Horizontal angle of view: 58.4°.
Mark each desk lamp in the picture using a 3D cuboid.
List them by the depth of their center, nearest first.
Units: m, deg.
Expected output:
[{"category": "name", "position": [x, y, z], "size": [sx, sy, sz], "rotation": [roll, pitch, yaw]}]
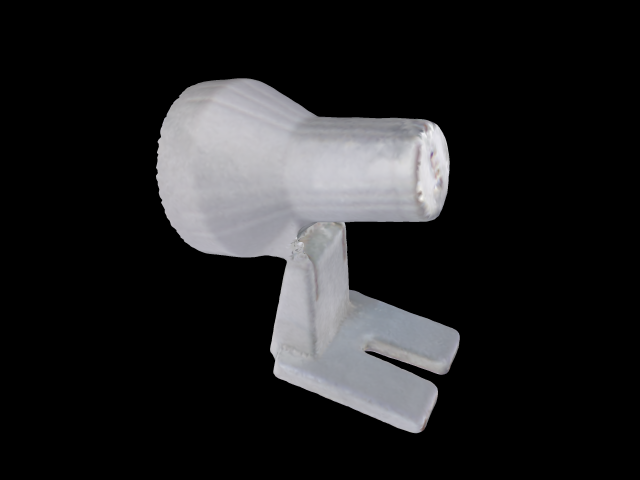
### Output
[{"category": "desk lamp", "position": [0.004, 0.001, 0.400], "size": [0.202, 0.214, 0.118], "rotation": [18, 44, 19]}]
